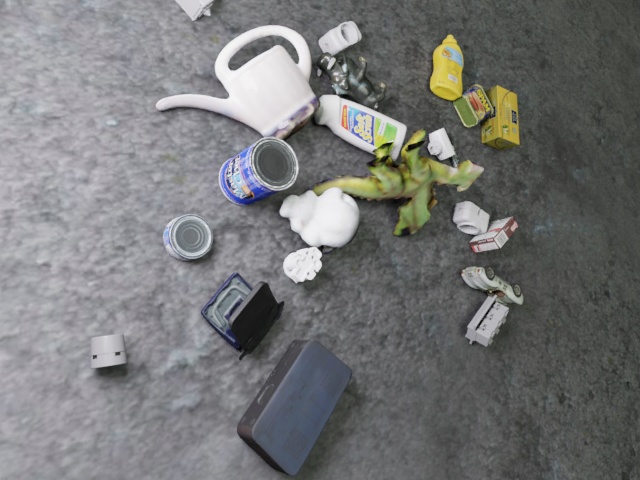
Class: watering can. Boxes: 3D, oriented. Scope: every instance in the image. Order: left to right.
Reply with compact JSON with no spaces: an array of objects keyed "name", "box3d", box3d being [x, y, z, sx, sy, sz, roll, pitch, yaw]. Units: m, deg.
[{"name":"watering can","box3d":[-0.138,-0.293,1.054,0.352,0.104,0.222,-42,104,-20]}]

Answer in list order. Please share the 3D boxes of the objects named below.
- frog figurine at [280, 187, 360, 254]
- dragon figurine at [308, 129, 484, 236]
[{"name":"frog figurine","box3d":[0.003,-0.054,1.082,0.157,0.123,0.138,38,81,-35]},{"name":"dragon figurine","box3d":[0.187,-0.108,1.203,0.411,0.124,0.238,-25,117,-3]}]
